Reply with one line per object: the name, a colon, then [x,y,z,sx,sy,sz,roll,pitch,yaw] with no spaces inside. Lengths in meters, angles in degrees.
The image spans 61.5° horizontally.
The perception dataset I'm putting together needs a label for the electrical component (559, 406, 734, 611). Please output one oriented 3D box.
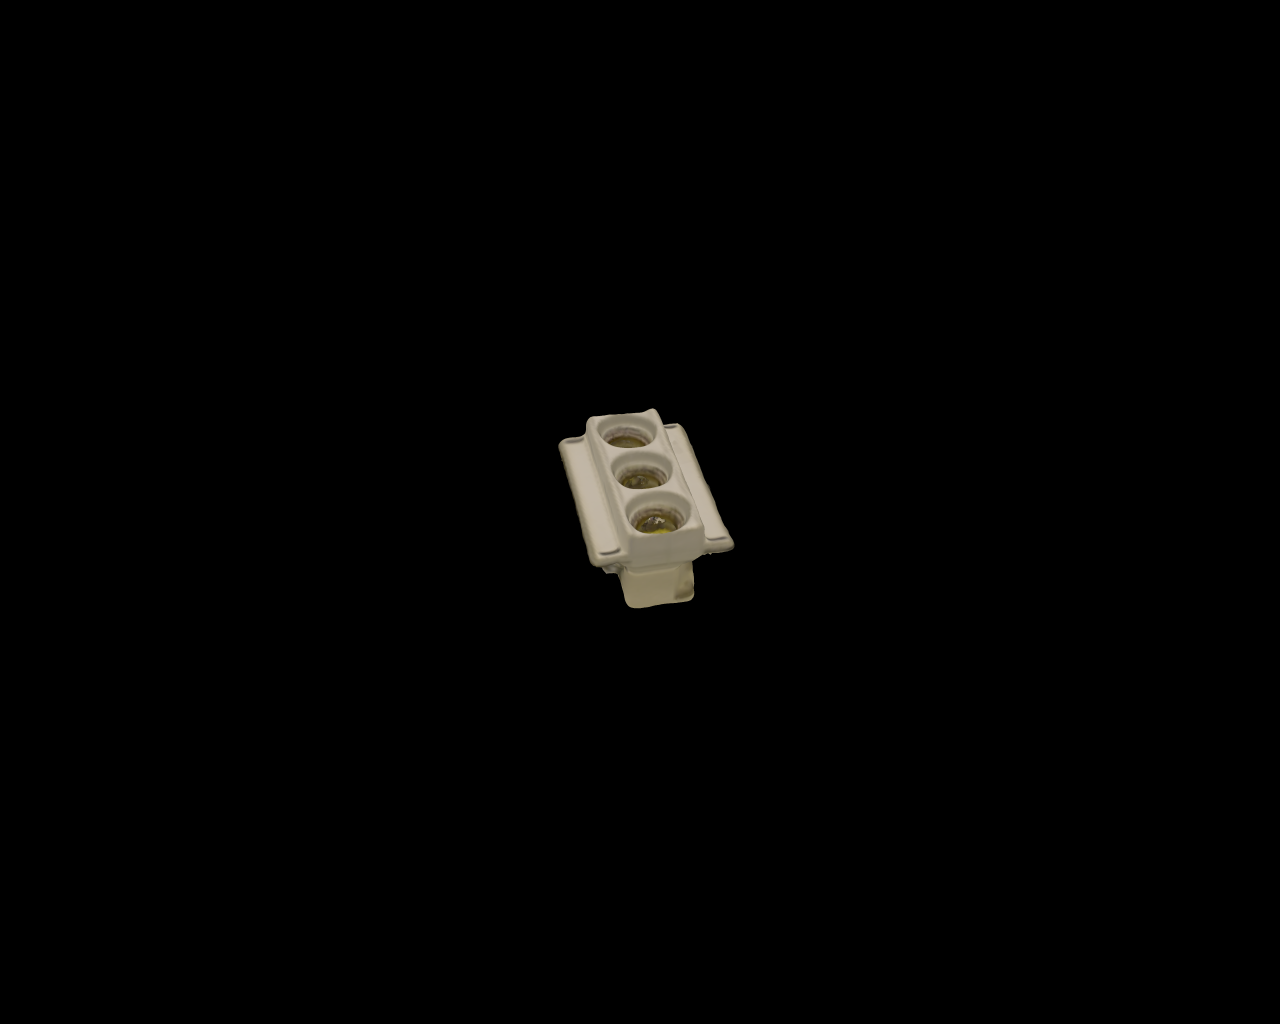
electrical component: [0.001,-0.003,0.650,0.079,0.063,0.121,-8,40,-10]
